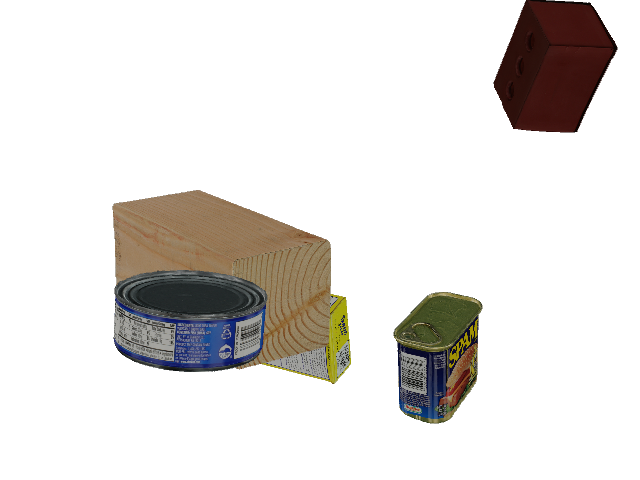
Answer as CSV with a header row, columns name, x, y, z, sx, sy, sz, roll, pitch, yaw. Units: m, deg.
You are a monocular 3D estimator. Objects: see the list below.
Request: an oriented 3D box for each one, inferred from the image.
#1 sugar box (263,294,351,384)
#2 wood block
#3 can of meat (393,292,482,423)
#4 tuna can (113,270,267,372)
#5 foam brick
name,x,y,z,sx,sy,sz,roll,pitch,yaw
sugar box,-0.056,0.090,1.161,0.176,0.093,0.048,14,35,27
wood block,-0.087,0.026,0.892,0.090,0.090,0.206,-11,20,-34
can of meat,0.110,0.109,0.995,0.058,0.084,0.101,11,28,27
tuna can,-0.074,0.044,0.603,0.086,0.034,0.086,5,14,-1
foam brick,0.161,-0.121,0.742,0.051,0.053,0.078,-1,-42,-15
